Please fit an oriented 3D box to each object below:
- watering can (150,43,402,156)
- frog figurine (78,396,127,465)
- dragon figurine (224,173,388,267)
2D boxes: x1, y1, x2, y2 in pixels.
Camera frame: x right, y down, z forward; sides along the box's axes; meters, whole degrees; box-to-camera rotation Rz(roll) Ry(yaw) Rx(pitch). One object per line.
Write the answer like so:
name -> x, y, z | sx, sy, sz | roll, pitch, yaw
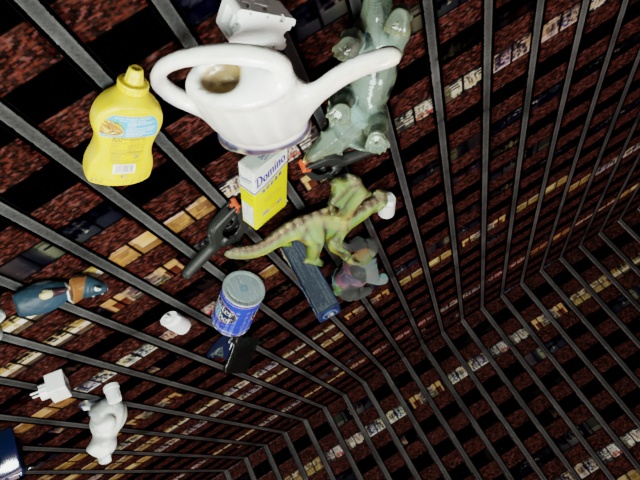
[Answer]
watering can -> -0.060, -0.203, 0.732 | 0.347, 0.105, 0.221 | 2, -15, 10
frog figurine -> -0.568, 0.505, 1.378 | 0.123, 0.162, 0.134 | -15, -34, -30
dragon figurine -> 0.003, -0.057, 1.136 | 0.412, 0.238, 0.124 | -7, 46, -44
